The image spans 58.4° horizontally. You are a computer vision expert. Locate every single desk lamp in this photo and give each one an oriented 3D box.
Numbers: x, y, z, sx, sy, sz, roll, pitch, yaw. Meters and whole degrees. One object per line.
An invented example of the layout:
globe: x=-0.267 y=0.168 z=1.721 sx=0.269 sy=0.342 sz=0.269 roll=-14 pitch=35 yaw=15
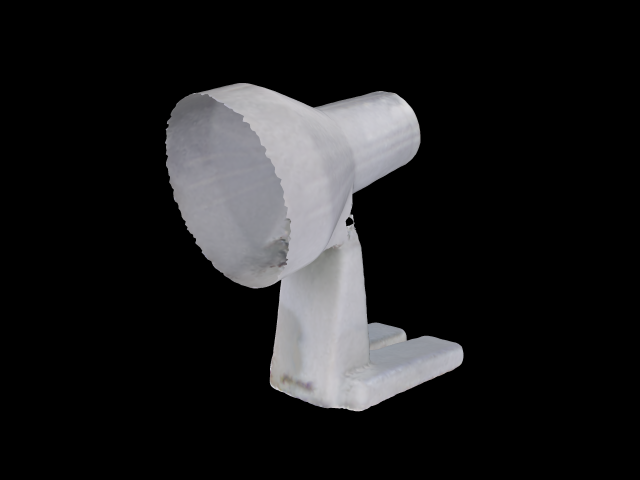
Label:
desk lamp: x=0.004 y=0.001 z=0.400 sx=0.204 sy=0.213 sz=0.117 roll=-8 pitch=11 yaw=-43
